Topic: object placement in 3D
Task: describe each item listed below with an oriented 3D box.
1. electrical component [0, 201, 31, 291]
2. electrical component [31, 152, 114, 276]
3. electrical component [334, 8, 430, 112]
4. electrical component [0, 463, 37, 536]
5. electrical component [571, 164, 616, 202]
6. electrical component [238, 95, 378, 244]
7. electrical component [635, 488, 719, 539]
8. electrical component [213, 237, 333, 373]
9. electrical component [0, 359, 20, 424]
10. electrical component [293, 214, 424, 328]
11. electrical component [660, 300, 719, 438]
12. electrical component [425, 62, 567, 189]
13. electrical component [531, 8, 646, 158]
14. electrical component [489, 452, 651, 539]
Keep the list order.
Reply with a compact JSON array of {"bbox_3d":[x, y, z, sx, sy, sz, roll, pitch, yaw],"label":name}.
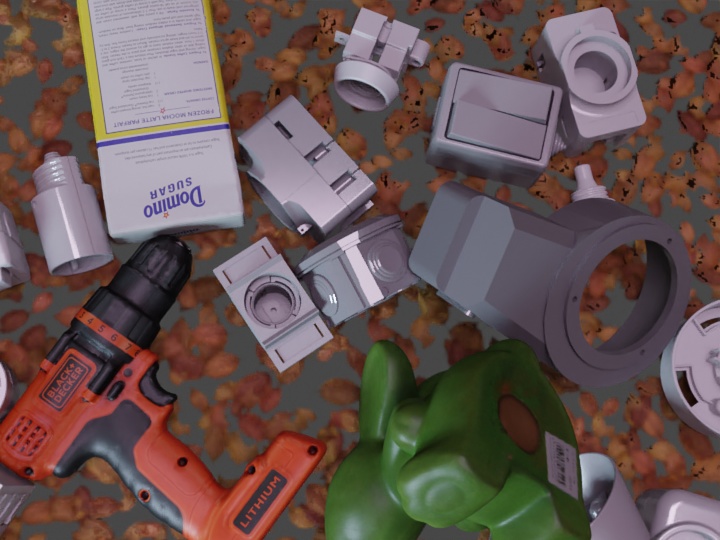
[{"bbox_3d":[-0.274,-0.005,0.707,0.096,0.061,0.061,-19,80,-7],"label":"electrical component"},{"bbox_3d":[-0.199,-0.041,0.729,0.043,0.043,0.081,-17,80,-7],"label":"electrical component"},{"bbox_3d":[0.010,-0.147,0.764,0.066,0.048,0.055,21,70,1],"label":"electrical component"},{"bbox_3d":[-0.290,0.119,0.667,0.150,0.089,0.061,33,78,3],"label":"electrical component"},{"bbox_3d":[0.164,-0.044,0.759,0.035,0.035,0.061,-10,77,-6],"label":"electrical component"},{"bbox_3d":[-0.040,-0.064,0.741,0.056,0.050,0.089,-41,84,-11],"label":"electrical component"},{"bbox_3d":[0.206,0.193,0.701,0.054,0.059,0.095,17,78,0],"label":"electrical component"},{"bbox_3d":[-0.058,0.025,0.715,0.042,0.064,0.081,-32,83,-10],"label":"electrical component"},{"bbox_3d":[-0.252,0.078,0.699,0.055,0.047,0.055,1,79,-4],"label":"electrical component"},{"bbox_3d":[0.000,0.000,0.716,0.080,0.080,0.051,-27,87,-9],"label":"electrical component"},{"bbox_3d":[0.257,0.068,0.727,0.099,0.064,0.099,1,78,-4],"label":"electrical component"},{"bbox_3d":[0.100,-0.100,0.752,0.096,0.061,0.061,14,78,-1],"label":"electrical component"},{"bbox_3d":[0.163,-0.134,0.766,0.050,0.055,0.089,-14,80,-7],"label":"electrical component"},{"bbox_3d":[0.132,0.168,0.684,0.099,0.099,0.064,-32,89,-9],"label":"electrical component"}]
